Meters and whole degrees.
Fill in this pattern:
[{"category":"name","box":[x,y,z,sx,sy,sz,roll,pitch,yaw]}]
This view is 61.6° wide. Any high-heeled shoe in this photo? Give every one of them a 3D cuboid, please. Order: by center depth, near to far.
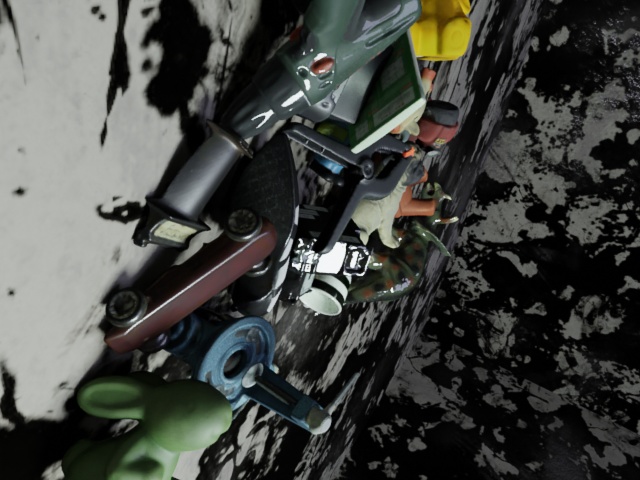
[{"category":"high-heeled shoe","box":[-0.063,-0.011,0.686,0.145,0.086,0.248,-32,142,-77]}]

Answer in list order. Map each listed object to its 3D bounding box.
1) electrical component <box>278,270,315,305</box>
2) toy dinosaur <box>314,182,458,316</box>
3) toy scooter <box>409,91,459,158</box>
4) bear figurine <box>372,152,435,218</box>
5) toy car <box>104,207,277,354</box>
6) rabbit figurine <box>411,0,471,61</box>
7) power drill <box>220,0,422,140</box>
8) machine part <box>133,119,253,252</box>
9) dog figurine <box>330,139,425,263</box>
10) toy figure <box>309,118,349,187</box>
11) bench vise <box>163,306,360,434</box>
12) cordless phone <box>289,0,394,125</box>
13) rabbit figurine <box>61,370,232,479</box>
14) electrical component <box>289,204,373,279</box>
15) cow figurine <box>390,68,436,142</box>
[{"category":"electrical component","box":[-0.031,0.038,0.858,0.075,0.048,0.119,-33,143,-58]},{"category":"toy dinosaur","box":[0.163,0.052,1.171,0.405,0.192,0.131,-56,157,-28]},{"category":"toy scooter","box":[0.202,-0.214,1.036,0.184,0.075,0.135,-109,-152,-56]},{"category":"bear figurine","box":[0.166,-0.127,1.071,0.195,0.132,0.120,81,-1,-65]},{"category":"toy car","box":[-0.131,0.040,0.553,0.202,0.053,0.089,-36,155,-15]},{"category":"rabbit figurine","box":[0.191,-0.375,0.850,0.162,0.122,0.173,-30,122,-57]},{"category":"power drill","box":[-0.007,-0.185,0.470,0.232,0.086,0.207,-34,164,-4]},{"category":"machine part","box":[-0.120,-0.048,0.523,0.139,0.039,0.084,-55,154,8]},{"category":"dog figurine","box":[0.078,-0.073,0.890,0.172,0.121,0.190,-28,143,-38]},{"category":"toy figure","box":[0.044,-0.169,0.759,0.180,0.089,0.082,-58,178,6]},{"category":"bench vise","box":[-0.076,0.164,0.634,0.129,0.241,0.223,-52,141,-22]},{"category":"cordless phone","box":[-0.006,-0.221,0.596,0.184,0.089,0.146,27,90,-59]},{"category":"rabbit figurine","box":[-0.165,0.200,0.542,0.170,0.159,0.121,-47,163,3]},{"category":"electrical component","box":[-0.002,-0.002,0.756,0.134,0.115,0.058,-121,-135,-59]},{"category":"cow figurine","box":[0.137,-0.227,0.890,0.195,0.086,0.127,-41,151,-79]}]
